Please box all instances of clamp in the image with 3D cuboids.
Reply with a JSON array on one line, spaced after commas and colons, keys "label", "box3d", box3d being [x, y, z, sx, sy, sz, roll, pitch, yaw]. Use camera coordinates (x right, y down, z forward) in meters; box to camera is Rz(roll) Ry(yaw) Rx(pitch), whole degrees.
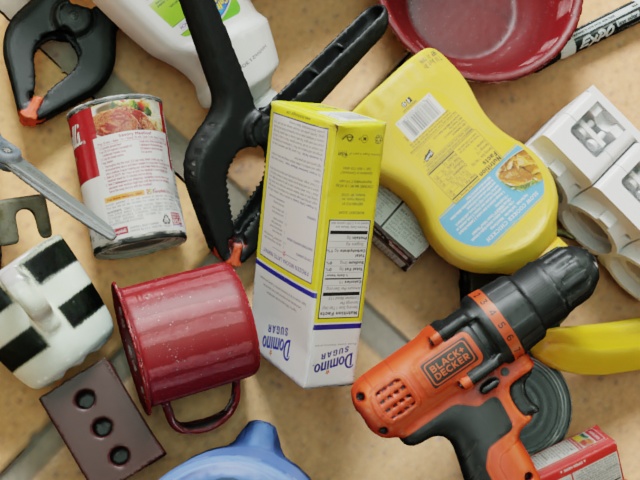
[{"label": "clamp", "box3d": [-0.051, -0.086, 0.740, 0.164, 0.036, 0.210, 14, 101, -32]}, {"label": "clamp", "box3d": [-0.169, -0.159, 0.777, 0.120, 0.039, 0.171, 13, 82, -7]}]

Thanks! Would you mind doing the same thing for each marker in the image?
[{"label": "marker", "box3d": [0.212, -0.162, 0.840, 0.121, 0.020, 0.020, -27, 85, -12]}]

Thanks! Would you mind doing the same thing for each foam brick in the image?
[{"label": "foam brick", "box3d": [-0.146, 0.127, 0.722, 0.053, 0.051, 0.078, -32, 86, -12]}]

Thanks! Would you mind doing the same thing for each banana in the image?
[{"label": "banana", "box3d": [0.234, 0.068, 0.777, 0.197, 0.070, 0.037, -11, 54, -15]}]

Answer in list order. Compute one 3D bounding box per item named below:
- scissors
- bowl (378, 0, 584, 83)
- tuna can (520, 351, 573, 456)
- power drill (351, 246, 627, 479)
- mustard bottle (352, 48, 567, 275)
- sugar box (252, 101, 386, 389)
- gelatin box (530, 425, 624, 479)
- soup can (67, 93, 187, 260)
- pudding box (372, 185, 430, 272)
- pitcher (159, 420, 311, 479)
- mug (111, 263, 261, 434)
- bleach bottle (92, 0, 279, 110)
[{"label": "scissors", "box3d": [-0.214, -0.070, 0.734, 0.201, 0.096, 0.016, 28, 122, -3]}, {"label": "bowl", "box3d": [0.115, -0.189, 0.813, 0.162, 0.055, 0.162, 1, 80, -8]}, {"label": "tuna can", "box3d": [0.138, 0.121, 0.773, 0.086, 0.034, 0.086, 1, 80, -8]}, {"label": "power drill", "box3d": [0.140, 0.119, 0.692, 0.184, 0.057, 0.187, -34, 86, 0]}, {"label": "mustard bottle", "box3d": [0.107, -0.035, 0.741, 0.096, 0.058, 0.191, -43, 86, -11]}, {"label": "sugar box", "box3d": [-0.004, 0.001, 0.713, 0.048, 0.093, 0.176, -3, 106, -28]}, {"label": "gelatin box", "box3d": [0.179, 0.186, 0.753, 0.073, 0.030, 0.089, -22, 112, -11]}, {"label": "soup can", "box3d": [-0.134, -0.043, 0.746, 0.068, 0.068, 0.102, -11, 83, -10]}, {"label": "pudding box", "box3d": [0.069, -0.048, 0.791, 0.090, 0.039, 0.113, 42, 75, 1]}, {"label": "pitcher", "box3d": [-0.053, 0.194, 0.626, 0.145, 0.243, 0.149, -31, 81, -9]}, {"label": "mug", "box3d": [-0.088, 0.075, 0.725, 0.081, 0.093, 0.117, -15, 98, -15]}, {"label": "bleach bottle", "box3d": [-0.115, -0.178, 0.748, 0.102, 0.068, 0.250, -42, 109, -14]}]
